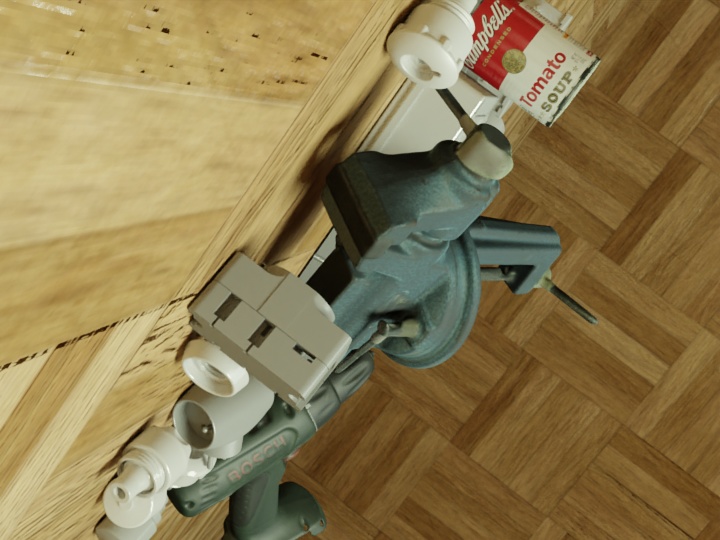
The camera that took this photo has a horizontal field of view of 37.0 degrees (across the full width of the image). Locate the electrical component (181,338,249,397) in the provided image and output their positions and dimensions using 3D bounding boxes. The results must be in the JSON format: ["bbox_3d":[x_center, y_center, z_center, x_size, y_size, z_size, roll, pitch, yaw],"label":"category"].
[{"bbox_3d":[-0.088,0.051,0.725,0.055,0.048,0.066,-58,179,-34],"label":"electrical component"}]

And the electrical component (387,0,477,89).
[{"bbox_3d":[0.049,-0.143,0.645,0.062,0.048,0.048,-58,177,-20],"label":"electrical component"}]

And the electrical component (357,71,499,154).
[{"bbox_3d":[0.051,-0.105,0.830,0.108,0.056,0.109,-54,174,14],"label":"electrical component"}]

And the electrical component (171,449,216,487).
[{"bbox_3d":[-0.152,0.162,0.902,0.062,0.048,0.048,-48,179,43],"label":"electrical component"}]

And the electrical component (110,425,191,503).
[{"bbox_3d":[-0.153,0.141,0.767,0.043,0.043,0.062,-57,172,35],"label":"electrical component"}]

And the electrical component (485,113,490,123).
[{"bbox_3d":[0.083,-0.126,1.030,0.079,0.044,0.077,-49,174,-29],"label":"electrical component"}]

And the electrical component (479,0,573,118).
[{"bbox_3d":[0.153,-0.211,1.053,0.099,0.048,0.099,-50,174,-25],"label":"electrical component"}]

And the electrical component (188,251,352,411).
[{"bbox_3d":[-0.054,0.035,0.670,0.055,0.089,0.050,-51,174,-18],"label":"electrical component"}]

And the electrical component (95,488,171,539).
[{"bbox_3d":[-0.188,0.208,0.909,0.078,0.040,0.040,-49,173,-38],"label":"electrical component"}]

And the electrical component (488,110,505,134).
[{"bbox_3d":[0.118,-0.147,1.145,0.047,0.055,0.055,-47,173,-22],"label":"electrical component"}]

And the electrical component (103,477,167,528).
[{"bbox_3d":[-0.170,0.173,0.836,0.040,0.040,0.078,-53,175,6],"label":"electrical component"}]

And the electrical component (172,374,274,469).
[{"bbox_3d":[-0.111,0.124,0.867,0.077,0.043,0.079,-29,136,-53],"label":"electrical component"}]
